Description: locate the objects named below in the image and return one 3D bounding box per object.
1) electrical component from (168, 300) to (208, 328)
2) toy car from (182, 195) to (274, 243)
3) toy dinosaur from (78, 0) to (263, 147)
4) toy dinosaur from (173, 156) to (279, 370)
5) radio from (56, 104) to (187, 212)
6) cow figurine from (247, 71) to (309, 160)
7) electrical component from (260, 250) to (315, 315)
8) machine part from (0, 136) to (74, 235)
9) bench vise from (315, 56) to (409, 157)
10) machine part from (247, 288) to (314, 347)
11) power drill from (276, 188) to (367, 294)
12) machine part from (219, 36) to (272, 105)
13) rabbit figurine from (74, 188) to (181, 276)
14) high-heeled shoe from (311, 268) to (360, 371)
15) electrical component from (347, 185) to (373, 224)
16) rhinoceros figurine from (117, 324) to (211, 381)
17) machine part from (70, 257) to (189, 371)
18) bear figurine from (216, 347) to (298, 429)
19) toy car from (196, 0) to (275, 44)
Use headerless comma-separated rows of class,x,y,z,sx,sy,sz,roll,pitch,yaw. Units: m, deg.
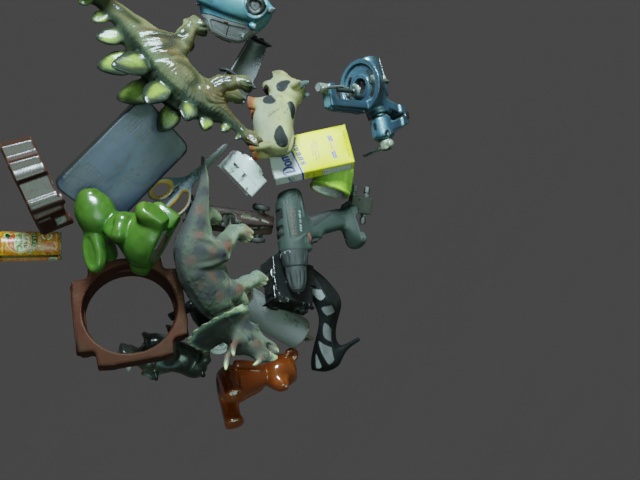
electrical component,-0.255,0.153,1.135,0.119,0.075,0.047,-27,109,-24
toy car,-0.191,-0.042,1.146,0.202,0.053,0.089,8,92,-26
toy dinosaur,-0.289,-0.327,0.981,0.471,0.105,0.198,44,58,1
toy dinosaur,-0.210,0.056,1.019,0.192,0.131,0.404,-37,105,-57
radio,-0.374,-0.146,1.027,0.229,0.073,0.131,-49,116,-9
cow figurine,-0.085,-0.265,1.119,0.127,0.085,0.195,-1,73,-1
electrical component,-0.071,0.090,1.191,0.115,0.058,0.134,16,54,-36
machine part,-0.489,-0.095,0.926,0.056,0.179,0.179,-26,109,-24
bench vise,0.087,-0.302,1.188,0.240,0.129,0.223,-7,95,-43
machine part,-0.110,0.173,1.207,0.243,0.079,0.079,35,83,-26
power drill,-0.002,-0.004,1.201,0.207,0.086,0.232,-9,77,-26
machine part,-0.157,-0.360,1.115,0.084,0.039,0.139,31,86,-22
rabbit figurine,-0.362,-0.022,0.966,0.170,0.121,0.159,28,104,-2
high-heeled shoe,-0.011,0.192,1.282,0.145,0.086,0.248,-31,94,14
electrical component,0.095,-0.085,1.294,0.063,0.021,0.094,3,98,-26
rhinoceros figurine,-0.323,0.240,1.123,0.190,0.073,0.112,19,100,-29
machine part,-0.364,0.139,1.030,0.201,0.087,0.201,-7,72,-21
bear figurine,-0.129,0.323,1.200,0.196,0.132,0.120,-3,120,-21
toy car,-0.174,-0.442,1.059,0.162,0.109,0.102,8,112,-18
